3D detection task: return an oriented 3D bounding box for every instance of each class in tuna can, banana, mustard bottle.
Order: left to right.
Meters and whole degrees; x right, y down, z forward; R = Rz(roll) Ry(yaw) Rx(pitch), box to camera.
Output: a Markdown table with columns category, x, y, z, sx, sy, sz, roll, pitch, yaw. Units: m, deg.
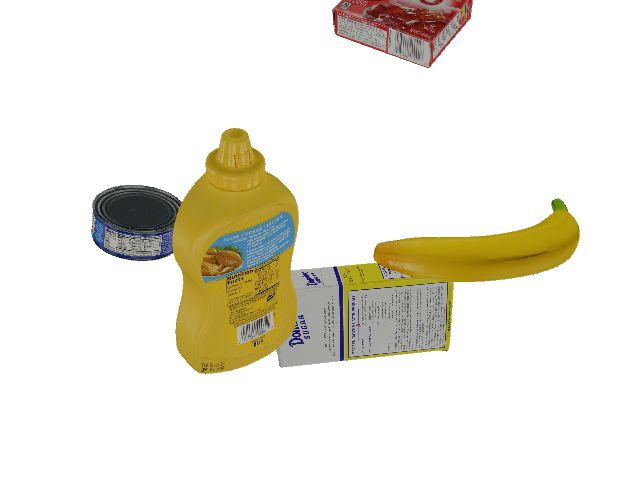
| category | x | y | z | sx | sy | sz | roll | pitch | yaw |
| --- | --- | --- | --- | --- | --- | --- | --- | --- | --- |
| tuna can | -0.169 | -0.017 | 0.991 | 0.086 | 0.034 | 0.086 | 8 | 30 | -5 |
| mustard bottle | -0.061 | 0.004 | 0.774 | 0.096 | 0.192 | 0.058 | -22 | 44 | -28 |
| banana | 0.139 | 0.007 | 0.845 | 0.197 | 0.037 | 0.070 | -12 | 23 | -29 |

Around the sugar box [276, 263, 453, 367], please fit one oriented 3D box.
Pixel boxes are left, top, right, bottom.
| category | x | y | z | sx | sy | sz | roll | pitch | yaw |
| --- | --- | --- | --- | --- | --- | --- | --- | --- | --- |
| sugar box | 0.042 | 0.071 | 1.067 | 0.176 | 0.093 | 0.048 | -3 | 28 | -5 |

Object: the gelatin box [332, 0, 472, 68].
| category | x | y | z | sx | sy | sz | roll | pitch | yaw |
| --- | --- | --- | --- | --- | --- | --- | --- | --- | --- |
| gelatin box | 0.065 | -0.181 | 0.846 | 0.089 | 0.030 | 0.073 | 24 | 53 | 22 |
